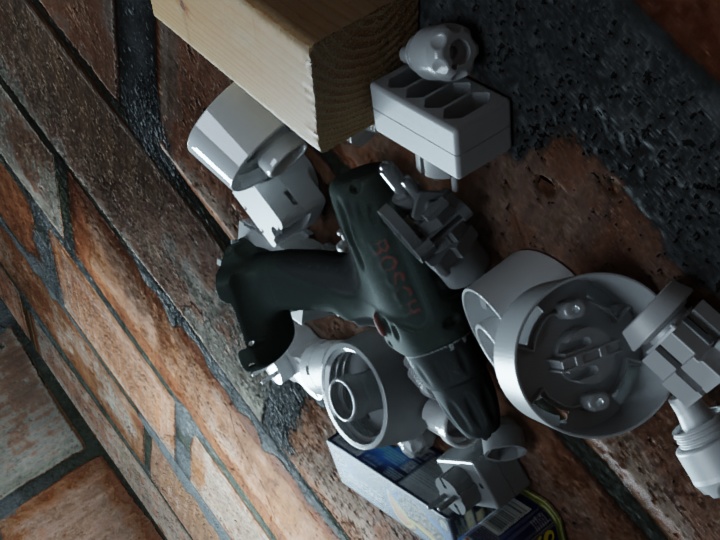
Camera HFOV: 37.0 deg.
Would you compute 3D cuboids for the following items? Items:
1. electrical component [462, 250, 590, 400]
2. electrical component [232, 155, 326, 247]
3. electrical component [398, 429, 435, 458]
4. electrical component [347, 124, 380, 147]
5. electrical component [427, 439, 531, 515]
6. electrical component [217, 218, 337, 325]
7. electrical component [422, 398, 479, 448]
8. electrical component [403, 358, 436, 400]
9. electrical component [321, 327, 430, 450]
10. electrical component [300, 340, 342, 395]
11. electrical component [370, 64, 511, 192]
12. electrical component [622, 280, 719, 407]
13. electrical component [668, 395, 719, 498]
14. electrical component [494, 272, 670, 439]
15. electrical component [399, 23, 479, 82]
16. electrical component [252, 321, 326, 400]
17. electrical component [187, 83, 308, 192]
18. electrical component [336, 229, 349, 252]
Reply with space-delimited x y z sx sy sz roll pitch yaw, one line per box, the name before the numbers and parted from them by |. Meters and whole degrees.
electrical component | 0.117 0.039 0.737 0.099 0.064 0.099 57 169 17
electrical component | -0.075 -0.076 0.943 0.089 0.056 0.050 53 155 11
electrical component | 0.042 0.145 1.012 0.061 0.035 0.035 50 155 21
electrical component | -0.011 -0.123 0.782 0.081 0.043 0.043 41 151 33
electrical component | 0.090 0.180 0.909 0.047 0.077 0.066 61 156 -6
electrical component | -0.068 -0.005 1.005 0.121 0.079 0.063 31 123 46
electrical component | 0.078 0.127 0.916 0.046 0.040 0.040 14 132 65
electrical component | 0.054 0.079 0.911 0.061 0.035 0.035 47 154 28
electrical component | 0.008 0.108 0.962 0.108 0.060 0.108 23 119 49
electrical component | -0.025 0.095 1.057 0.055 0.055 0.047 61 152 -7
electrical component | 0.054 -0.085 0.700 0.083 0.047 0.075 37 148 39
electrical component | 0.183 0.039 0.605 0.055 0.048 0.066 44 154 12
electrical component | 0.206 0.099 0.634 0.062 0.043 0.043 59 156 2
electrical component | 0.134 0.051 0.652 0.099 0.099 0.064 62 162 -9
electrical component | 0.045 -0.135 0.672 0.061 0.035 0.035 17 133 59
electrical component | -0.079 0.096 1.135 0.138 0.074 0.052 30 144 47
electrical component | -0.076 -0.108 0.851 0.060 0.108 0.108 48 155 7
electrical component | 0.000 0.000 0.911 0.040 0.040 0.078 13 130 58
